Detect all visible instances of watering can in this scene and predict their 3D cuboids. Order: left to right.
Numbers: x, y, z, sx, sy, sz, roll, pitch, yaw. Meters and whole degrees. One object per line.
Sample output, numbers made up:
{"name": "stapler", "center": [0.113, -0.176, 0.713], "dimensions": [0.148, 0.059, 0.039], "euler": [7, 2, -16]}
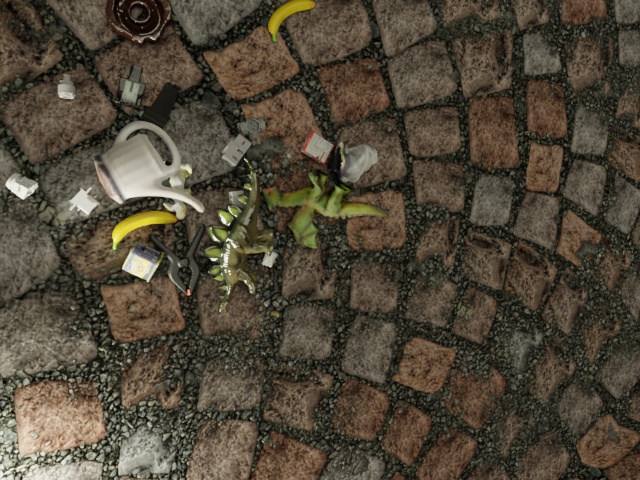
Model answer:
{"name": "watering can", "center": [-0.479, -0.176, 1.415], "dimensions": [0.225, 0.102, 0.351], "euler": [-31, 73, -11]}

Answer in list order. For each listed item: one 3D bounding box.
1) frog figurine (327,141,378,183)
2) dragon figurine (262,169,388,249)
{"name": "frog figurine", "center": [0.123, -0.249, 1.685], "dimensions": [0.159, 0.125, 0.135], "euler": [4, 117, -28]}
{"name": "dragon figurine", "center": [0.005, -0.084, 1.668], "dimensions": [0.408, 0.124, 0.241], "euler": [29, 99, -18]}
